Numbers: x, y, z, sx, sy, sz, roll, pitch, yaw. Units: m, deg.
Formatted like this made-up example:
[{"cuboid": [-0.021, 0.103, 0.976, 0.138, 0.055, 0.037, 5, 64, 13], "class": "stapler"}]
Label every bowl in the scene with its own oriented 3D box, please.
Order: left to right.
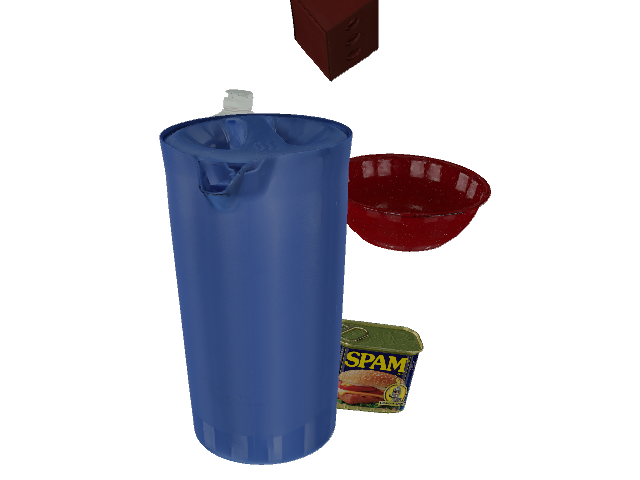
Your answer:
[{"cuboid": [0.082, -0.032, 1.037, 0.162, 0.055, 0.162, 2, 24, -1], "class": "bowl"}]

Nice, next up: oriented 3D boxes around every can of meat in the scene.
[{"cuboid": [0.054, 0.140, 1.178, 0.102, 0.084, 0.057, 8, 23, -11], "class": "can of meat"}]

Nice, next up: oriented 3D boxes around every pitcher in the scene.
[{"cuboid": [-0.040, 0.030, 0.783, 0.149, 0.243, 0.145, -11, 22, -28], "class": "pitcher"}]

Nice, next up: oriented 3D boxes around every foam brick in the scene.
[{"cuboid": [0.011, -0.176, 0.846, 0.053, 0.051, 0.078, -35, -19, -9], "class": "foam brick"}]

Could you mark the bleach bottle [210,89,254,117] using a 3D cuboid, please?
[{"cuboid": [-0.088, -0.038, 1.168, 0.102, 0.251, 0.068, -4, 18, -29], "class": "bleach bottle"}]
